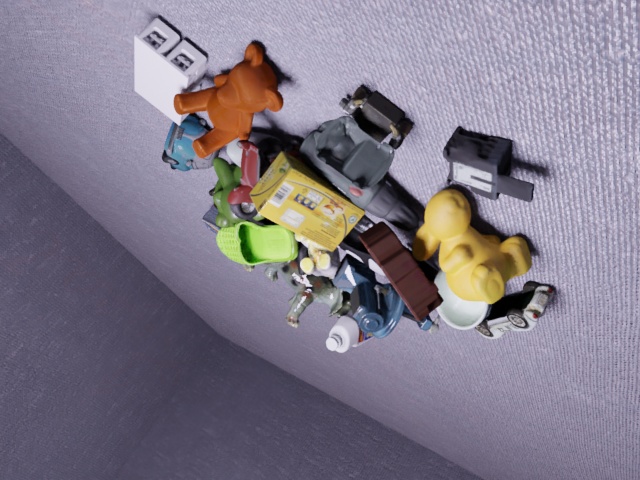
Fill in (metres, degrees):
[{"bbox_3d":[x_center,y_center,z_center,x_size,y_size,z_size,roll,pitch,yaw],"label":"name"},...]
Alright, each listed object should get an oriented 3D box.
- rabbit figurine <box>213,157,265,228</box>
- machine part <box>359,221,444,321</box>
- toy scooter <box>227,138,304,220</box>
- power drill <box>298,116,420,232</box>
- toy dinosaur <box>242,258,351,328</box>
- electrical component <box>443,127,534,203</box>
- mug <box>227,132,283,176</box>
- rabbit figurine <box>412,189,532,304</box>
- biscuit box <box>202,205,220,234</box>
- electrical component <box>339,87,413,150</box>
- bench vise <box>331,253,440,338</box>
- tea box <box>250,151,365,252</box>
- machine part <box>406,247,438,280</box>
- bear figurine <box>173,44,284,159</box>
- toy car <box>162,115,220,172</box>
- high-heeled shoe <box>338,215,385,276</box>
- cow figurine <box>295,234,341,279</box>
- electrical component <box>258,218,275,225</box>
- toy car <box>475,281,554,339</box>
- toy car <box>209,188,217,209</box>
[{"bbox_3d":[-0.166,-0.097,1.127,0.170,0.121,0.159,-121,27,-73],"label":"rabbit figurine"},{"bbox_3d":[0.133,0.047,0.896,0.179,0.056,0.179,54,-177,-4],"label":"machine part"},{"bbox_3d":[-0.085,-0.124,0.929,0.075,0.184,0.135,33,142,48],"label":"toy scooter"},{"bbox_3d":[0.067,-0.100,0.813,0.232,0.086,0.207,38,-176,7],"label":"power drill"},{"bbox_3d":[-0.057,0.066,1.325,0.405,0.192,0.131,48,-164,6],"label":"toy dinosaur"},{"bbox_3d":[0.219,-0.091,0.683,0.119,0.048,0.074,21,155,32],"label":"electrical component"},{"bbox_3d":[-0.117,-0.163,1.011,0.109,0.080,0.107,10,-167,-47],"label":"mug"},{"bbox_3d":[0.218,-0.003,0.825,0.173,0.122,0.162,57,163,-15],"label":"rabbit figurine"},{"bbox_3d":[-0.221,-0.023,1.467,0.203,0.063,0.059,28,159,19],"label":"biscuit box"},{"bbox_3d":[0.075,-0.167,0.741,0.102,0.045,0.078,39,157,-9],"label":"electrical component"},{"bbox_3d":[0.140,0.127,1.122,0.240,0.128,0.224,25,-164,-16],"label":"bench vise"},{"bbox_3d":[-0.019,-0.062,0.899,0.169,0.098,0.068,29,-161,-37],"label":"tea box"},{"bbox_3d":[0.205,0.070,1.023,0.139,0.084,0.039,32,138,-15],"label":"machine part"},{"bbox_3d":[-0.144,-0.217,0.853,0.120,0.132,0.196,66,159,-8],"label":"bear figurine"},{"bbox_3d":[-0.264,-0.190,1.130,0.103,0.109,0.161,17,168,-3],"label":"toy car"},{"bbox_3d":[0.086,-0.014,1.012,0.145,0.086,0.248,12,152,33],"label":"high-heeled shoe"},{"bbox_3d":[-0.001,-0.005,1.103,0.068,0.167,0.098,-21,157,23],"label":"cow figurine"},{"bbox_3d":[-0.124,-0.051,1.317,0.094,0.021,0.063,18,153,37],"label":"electrical component"},{"bbox_3d":[0.335,0.127,0.936,0.056,0.073,0.201,39,159,1],"label":"toy car"},{"bbox_3d":[-0.203,-0.089,1.303,0.202,0.053,0.089,9,136,53],"label":"toy car"}]
